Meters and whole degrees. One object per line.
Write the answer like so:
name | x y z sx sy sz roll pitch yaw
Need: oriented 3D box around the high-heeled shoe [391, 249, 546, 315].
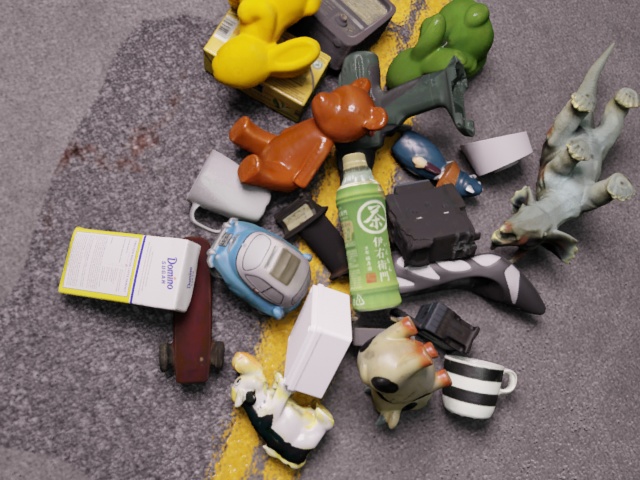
high-heeled shoe | 0.210 0.081 0.805 0.249 0.086 0.145 34 75 5

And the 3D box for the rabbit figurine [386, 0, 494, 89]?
rabbit figurine | 0.186 -0.286 0.844 0.170 0.159 0.121 -37 98 1

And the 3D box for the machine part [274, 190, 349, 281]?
machine part | -0.002 -0.002 0.792 0.084 0.039 0.139 -38 98 28

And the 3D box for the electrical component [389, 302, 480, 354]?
electrical component | 0.165 0.121 0.795 0.119 0.075 0.048 32 74 1

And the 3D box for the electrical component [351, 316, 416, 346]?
electrical component | 0.081 0.131 0.768 0.102 0.078 0.045 -2 79 20

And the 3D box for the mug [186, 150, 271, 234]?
mug | -0.131 -0.059 0.770 0.107 0.081 0.109 26 72 -14

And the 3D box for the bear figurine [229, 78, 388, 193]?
bear figurine | -0.015 -0.152 0.747 0.132 0.196 0.120 21 43 -42

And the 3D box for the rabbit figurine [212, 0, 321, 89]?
rabbit figurine | -0.081 -0.284 0.746 0.162 0.122 0.173 26 89 -15

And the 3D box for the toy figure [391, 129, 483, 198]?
toy figure | 0.185 -0.113 0.846 0.154 0.058 0.064 37 62 -1

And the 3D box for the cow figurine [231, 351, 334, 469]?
cow figurine | -0.069 0.231 0.739 0.167 0.068 0.098 38 82 -1

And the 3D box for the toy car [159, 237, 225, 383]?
toy car | -0.178 0.095 0.748 0.089 0.053 0.202 0 76 -16

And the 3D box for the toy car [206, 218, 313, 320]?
toy car | -0.067 0.037 0.732 0.161 0.103 0.109 42 63 -29

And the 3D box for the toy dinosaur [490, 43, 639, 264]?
toy dinosaur | 0.392 -0.120 0.846 0.131 0.192 0.405 31 60 2

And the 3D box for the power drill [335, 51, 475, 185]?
power drill | 0.117 -0.169 0.788 0.207 0.086 0.232 -6 89 34

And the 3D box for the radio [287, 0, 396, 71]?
radio | -0.008 -0.382 0.840 0.229 0.073 0.131 41 63 0

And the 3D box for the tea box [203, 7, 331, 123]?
tea box | -0.081 -0.269 0.821 0.169 0.068 0.098 31 76 -5

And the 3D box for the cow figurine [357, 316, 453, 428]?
cow figurine | 0.105 0.187 0.723 0.127 0.194 0.085 -27 53 10

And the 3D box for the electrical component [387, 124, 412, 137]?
electrical component | 0.105 -0.202 0.866 0.094 0.021 0.063 13 78 -7

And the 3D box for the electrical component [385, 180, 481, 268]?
electrical component | 0.155 -0.030 0.792 0.115 0.058 0.134 -11 49 -12
